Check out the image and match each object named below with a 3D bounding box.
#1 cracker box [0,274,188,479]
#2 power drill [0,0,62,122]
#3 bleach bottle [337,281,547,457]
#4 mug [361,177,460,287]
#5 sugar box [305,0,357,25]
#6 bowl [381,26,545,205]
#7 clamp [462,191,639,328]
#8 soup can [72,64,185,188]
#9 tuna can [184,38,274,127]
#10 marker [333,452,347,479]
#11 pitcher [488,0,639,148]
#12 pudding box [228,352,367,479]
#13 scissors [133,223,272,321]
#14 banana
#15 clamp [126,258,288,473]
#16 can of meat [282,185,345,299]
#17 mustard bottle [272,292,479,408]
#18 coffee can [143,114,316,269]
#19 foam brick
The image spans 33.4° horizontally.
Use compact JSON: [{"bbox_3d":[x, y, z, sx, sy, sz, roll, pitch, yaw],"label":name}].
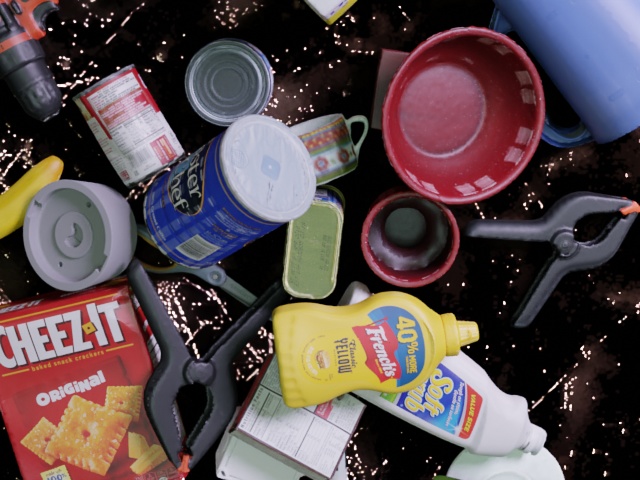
[{"bbox_3d":[-0.238,0.157,1.089,0.164,0.072,0.214,-14,100,3],"label":"cracker box"},{"bbox_3d":[-0.246,-0.229,1.016,0.188,0.057,0.184,-28,100,7],"label":"power drill"},{"bbox_3d":[0.120,0.144,1.084,0.250,0.068,0.103,28,101,-7],"label":"bleach bottle"},{"bbox_3d":[0.092,-0.018,1.039,0.093,0.081,0.117,34,101,-6],"label":"mug"},{"bbox_3d":[0.025,-0.239,0.946,0.048,0.176,0.093,44,99,-7],"label":"sugar box"},{"bbox_3d":[0.123,-0.116,0.984,0.162,0.055,0.162,-4,106,-16],"label":"bowl"},{"bbox_3d":[0.230,-0.004,1.061,0.171,0.039,0.120,-37,104,4],"label":"clamp"},{"bbox_3d":[-0.184,-0.110,1.034,0.068,0.068,0.102,-29,100,7],"label":"soup can"},{"bbox_3d":[-0.089,-0.153,1.040,0.086,0.033,0.086,0,102,1],"label":"tuna can"},{"bbox_3d":[0.018,0.196,1.117,0.020,0.020,0.121,-1,101,1],"label":"marker"},{"bbox_3d":[0.228,-0.211,0.979,0.149,0.145,0.243,-43,95,-15],"label":"pitcher"},{"bbox_3d":[-0.022,0.177,1.063,0.113,0.039,0.090,30,69,-5],"label":"pudding box"},{"bbox_3d":[-0.106,0.016,1.085,0.201,0.016,0.096,20,102,-3],"label":"scissors"},{"bbox_3d":[-0.345,-0.027,1.071,0.198,0.037,0.069,-15,102,5],"label":"banana"},{"bbox_3d":[-0.131,0.120,1.049,0.164,0.036,0.210,16,89,-20],"label":"clamp"},{"bbox_3d":[-0.007,0.001,1.045,0.057,0.084,0.102,6,102,0],"label":"can of meat"},{"bbox_3d":[0.054,0.099,1.008,0.191,0.058,0.096,-8,98,-2],"label":"mustard bottle"},{"bbox_3d":[-0.086,-0.042,0.996,0.141,0.102,0.103,-28,103,46],"label":"coffee can"},{"bbox_3d":[0.078,-0.143,1.029,0.053,0.051,0.078,9,103,0],"label":"foam brick"}]
